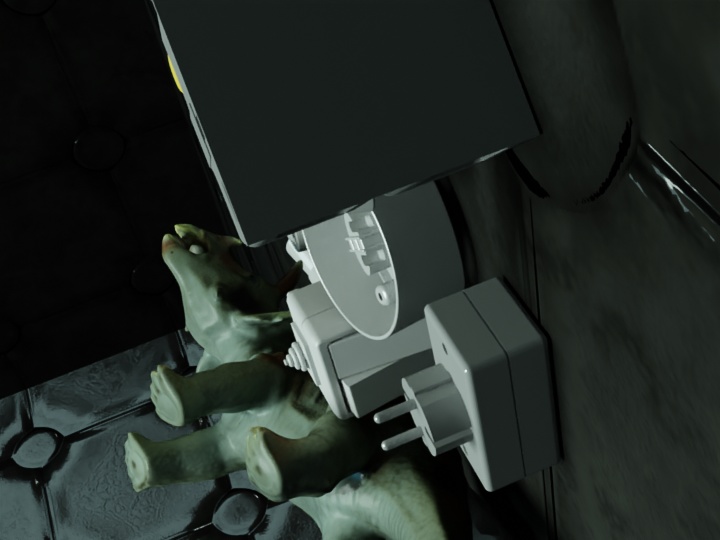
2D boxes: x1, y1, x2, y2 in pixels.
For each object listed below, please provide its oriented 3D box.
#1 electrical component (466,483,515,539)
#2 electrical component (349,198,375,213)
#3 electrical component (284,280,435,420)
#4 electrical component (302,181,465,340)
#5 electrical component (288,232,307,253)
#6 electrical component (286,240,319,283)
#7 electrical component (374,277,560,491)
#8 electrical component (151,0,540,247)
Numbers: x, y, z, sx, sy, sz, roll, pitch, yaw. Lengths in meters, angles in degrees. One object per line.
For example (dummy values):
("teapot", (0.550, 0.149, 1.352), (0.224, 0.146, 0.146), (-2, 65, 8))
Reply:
("electrical component", (0.077, 0.185, 0.675), (0.074, 0.052, 0.138), (45, -178, -22))
("electrical component", (0.011, -0.054, 0.470), (0.066, 0.055, 0.048), (-166, 55, -80))
("electrical component", (0.005, 0.039, 0.606), (0.061, 0.096, 0.061), (-126, 16, -53))
("electrical component", (0.010, -0.018, 0.541), (0.099, 0.064, 0.099), (159, 90, -82))
("electrical component", (-0.048, -0.065, 0.811), (0.108, 0.060, 0.108), (159, 90, -82))
("electrical component", (-0.030, -0.004, 0.929), (0.065, 0.044, 0.044), (59, 168, 28))
("electrical component", (0.043, 0.059, 0.480), (0.047, 0.076, 0.083), (-121, 12, -49))
("electrical component", (-0.025, -0.112, 0.383), (0.060, 0.105, 0.186), (169, 80, -82))
